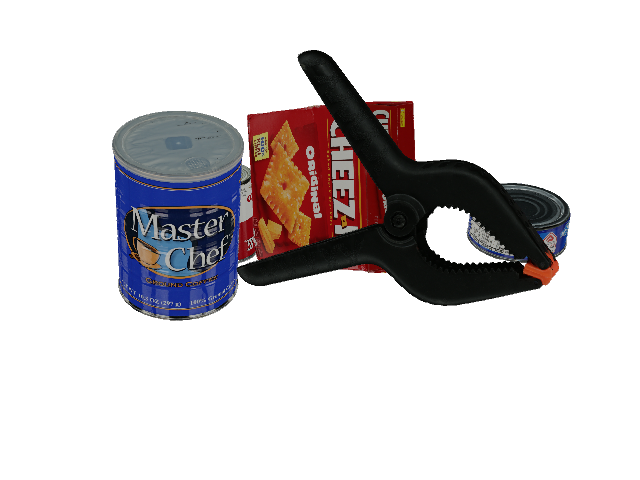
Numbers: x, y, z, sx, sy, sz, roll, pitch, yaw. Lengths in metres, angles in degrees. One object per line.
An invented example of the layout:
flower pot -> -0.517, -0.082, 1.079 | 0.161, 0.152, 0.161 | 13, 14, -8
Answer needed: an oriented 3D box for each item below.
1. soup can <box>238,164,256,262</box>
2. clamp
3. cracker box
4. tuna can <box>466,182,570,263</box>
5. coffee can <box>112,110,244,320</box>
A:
soup can -> -0.111, -0.032, 1.252 | 0.068, 0.102, 0.068 | -1, 28, 0
clamp -> 0.053, -0.026, 0.686 | 0.210, 0.165, 0.036 | 15, 16, 18
cracker box -> 0.007, -0.055, 1.097 | 0.071, 0.164, 0.214 | -6, 6, -33
tuna can -> 0.170, -0.017, 0.916 | 0.086, 0.034, 0.086 | 1, 30, -1
coffee can -> -0.116, -0.021, 0.874 | 0.103, 0.140, 0.103 | 3, 35, -3
